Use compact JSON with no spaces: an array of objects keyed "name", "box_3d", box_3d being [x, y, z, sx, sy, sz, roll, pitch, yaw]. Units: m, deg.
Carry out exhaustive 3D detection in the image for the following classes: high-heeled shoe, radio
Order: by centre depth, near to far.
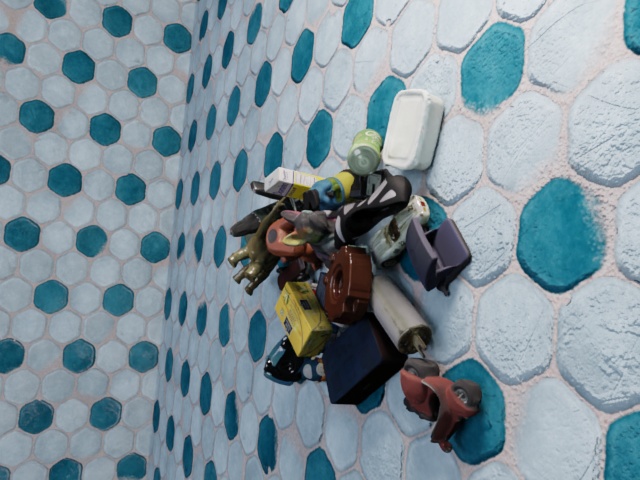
[{"name":"high-heeled shoe","box_3d":[0.106,-0.038,1.110,0.248,0.086,0.145,-60,25,30]},{"name":"radio","box_3d":[0.091,0.264,1.197,0.229,0.073,0.131,-53,39,41]}]

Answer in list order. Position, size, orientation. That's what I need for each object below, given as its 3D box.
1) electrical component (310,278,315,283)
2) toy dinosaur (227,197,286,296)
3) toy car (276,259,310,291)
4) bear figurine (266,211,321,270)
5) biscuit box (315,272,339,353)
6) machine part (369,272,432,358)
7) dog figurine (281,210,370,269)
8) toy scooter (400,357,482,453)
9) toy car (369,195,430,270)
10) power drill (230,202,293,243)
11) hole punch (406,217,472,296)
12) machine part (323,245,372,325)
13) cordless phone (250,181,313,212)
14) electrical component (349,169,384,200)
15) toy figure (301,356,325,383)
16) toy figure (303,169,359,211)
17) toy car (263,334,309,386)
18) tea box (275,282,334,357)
[{"name":"electrical component","box_3d":[-0.028,0.155,1.493,0.063,0.021,0.094,-22,65,59]},{"name":"toy dinosaur","box_3d":[-0.165,0.029,1.551,0.105,0.198,0.471,42,157,8]},{"name":"toy car","box_3d":[-0.075,0.098,1.561,0.202,0.053,0.089,-45,50,55]},{"name":"bear figurine","box_3d":[-0.040,0.010,1.399,0.132,0.195,0.120,-14,67,44]},{"name":"biscuit box","box_3d":[0.017,0.185,1.364,0.063,0.059,0.202,31,111,57]},{"name":"machine part","box_3d":[0.154,0.149,1.099,0.243,0.079,0.079,55,131,51]},{"name":"dog figurine","box_3d":[-0.003,-0.004,1.278,0.191,0.219,0.108,-38,48,52]},{"name":"toy scooter","box_3d":[0.208,0.298,0.971,0.184,0.075,0.135,15,98,57]},{"name":"toy car","box_3d":[0.163,-0.013,1.140,0.201,0.056,0.073,-52,41,43]},{"name":"power drill","box_3d":[-0.185,-0.042,1.652,0.086,0.232,0.207,53,157,16]},{"name":"hole punch","box_3d":[0.208,0.027,1.021,0.115,0.092,0.142,-62,38,41]},{"name":"machine part","box_3d":[0.057,0.098,1.171,0.179,0.056,0.179,-170,90,-73]},{"name":"cordless phone","box_3d":[-0.102,-0.112,1.523,0.088,0.184,0.147,-56,38,34]},{"name":"electrical component","box_3d":[0.111,-0.109,1.244,0.048,0.075,0.119,2,89,61]},{"name":"toy figure","box_3d":[0.005,0.328,1.360,0.064,0.058,0.154,56,146,-5]},{"name":"toy figure","box_3d":[0.040,-0.118,1.273,0.082,0.180,0.089,29,123,40]},{"name":"toy car","box_3d":[-0.089,0.314,1.491,0.161,0.109,0.103,-62,16,18]},{"name":"tea box","box_3d":[-0.043,0.193,1.332,0.170,0.068,0.098,55,131,43]}]
